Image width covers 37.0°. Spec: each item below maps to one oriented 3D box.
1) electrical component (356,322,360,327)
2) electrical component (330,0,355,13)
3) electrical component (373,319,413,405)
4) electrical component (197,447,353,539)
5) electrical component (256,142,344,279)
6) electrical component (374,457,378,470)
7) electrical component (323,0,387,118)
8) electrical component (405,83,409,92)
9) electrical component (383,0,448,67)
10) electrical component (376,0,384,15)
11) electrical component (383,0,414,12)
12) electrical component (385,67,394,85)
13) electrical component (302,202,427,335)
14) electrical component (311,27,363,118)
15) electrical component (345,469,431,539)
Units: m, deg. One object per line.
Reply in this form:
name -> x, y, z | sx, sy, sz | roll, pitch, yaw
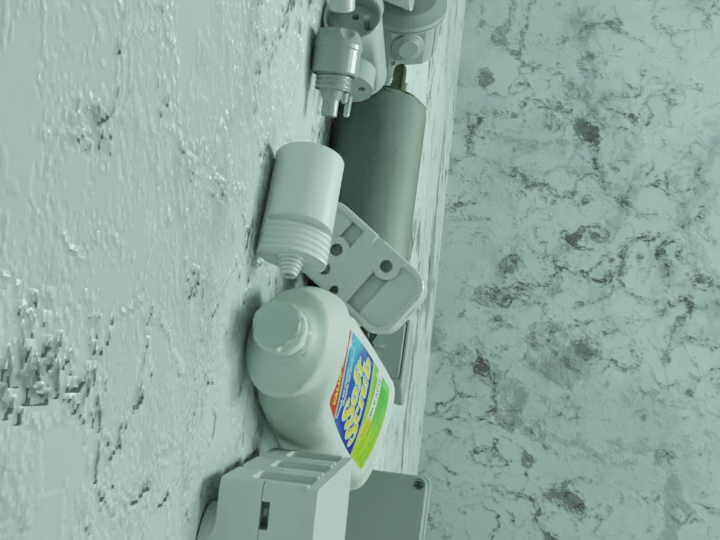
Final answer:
electrical component -> -0.020, 0.049, 0.873 | 0.044, 0.044, 0.065 | 87, 16, -51
electrical component -> -0.011, -0.207, 0.729 | 0.043, 0.043, 0.062 | -73, 168, -57
electrical component -> 0.020, 0.100, 1.145 | 0.061, 0.062, 0.096 | 83, 14, -60
electrical component -> -0.048, 0.160, 0.639 | 0.150, 0.062, 0.089 | 25, 70, -83
electrical component -> -0.037, -0.033, 0.656 | 0.043, 0.043, 0.081 | 81, 16, -63
electrical component -> -0.002, 0.200, 1.102 | 0.077, 0.043, 0.079 | 86, 15, -62
electrical component -> -0.006, -0.154, 0.815 | 0.077, 0.043, 0.079 | 80, 18, -65
electrical component -> 0.016, -0.115, 0.994 | 0.099, 0.048, 0.099 | 88, 10, -45
electrical component -> 0.035, -0.221, 0.948 | 0.051, 0.080, 0.080 | 96, 4, -50
electrical component -> 0.000, -0.220, 0.844 | 0.061, 0.035, 0.035 | 81, 16, -54
electrical component -> 0.028, -0.269, 0.884 | 0.099, 0.064, 0.099 | 18, 90, -79
electrical component -> 0.022, -0.196, 1.044 | 0.061, 0.035, 0.035 | 92, 8, -45
electrical component -> 0.000, 0.000, 0.762 | 0.053, 0.095, 0.059 | -48, 172, 1
electrical component -> -0.018, -0.139, 0.762 | 0.035, 0.035, 0.061 | 2, 96, -83
electrical component -> -0.003, 0.217, 0.863 | 0.056, 0.109, 0.108 | 88, 10, -60
